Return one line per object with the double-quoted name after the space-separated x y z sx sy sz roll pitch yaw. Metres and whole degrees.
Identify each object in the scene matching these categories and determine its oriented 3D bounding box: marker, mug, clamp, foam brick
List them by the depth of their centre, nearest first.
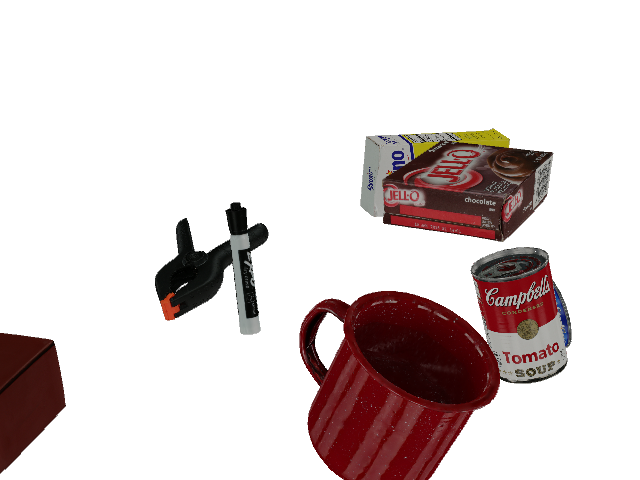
0.033 0.082 0.610 0.117 0.082 0.093 37 35 19 "mug"
-0.206 0.101 0.673 0.053 0.051 0.078 6 29 22 "foam brick"
-0.071 0.025 0.971 0.020 0.121 0.020 -6 11 1 "marker"
-0.132 0.028 1.244 0.120 0.039 0.171 -6 38 19 "clamp"

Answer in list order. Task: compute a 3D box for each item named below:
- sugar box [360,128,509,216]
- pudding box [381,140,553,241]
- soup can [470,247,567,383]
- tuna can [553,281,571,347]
0.139 -0.082 1.295 0.176 0.093 0.048 -7 25 -22 "sugar box"
0.106 -0.038 0.762 0.090 0.039 0.113 10 22 26 "pudding box"
0.175 0.066 0.937 0.068 0.102 0.068 -13 17 4 "soup can"
0.251 0.085 1.210 0.033 0.086 0.086 -15 2 -6 "tuna can"
